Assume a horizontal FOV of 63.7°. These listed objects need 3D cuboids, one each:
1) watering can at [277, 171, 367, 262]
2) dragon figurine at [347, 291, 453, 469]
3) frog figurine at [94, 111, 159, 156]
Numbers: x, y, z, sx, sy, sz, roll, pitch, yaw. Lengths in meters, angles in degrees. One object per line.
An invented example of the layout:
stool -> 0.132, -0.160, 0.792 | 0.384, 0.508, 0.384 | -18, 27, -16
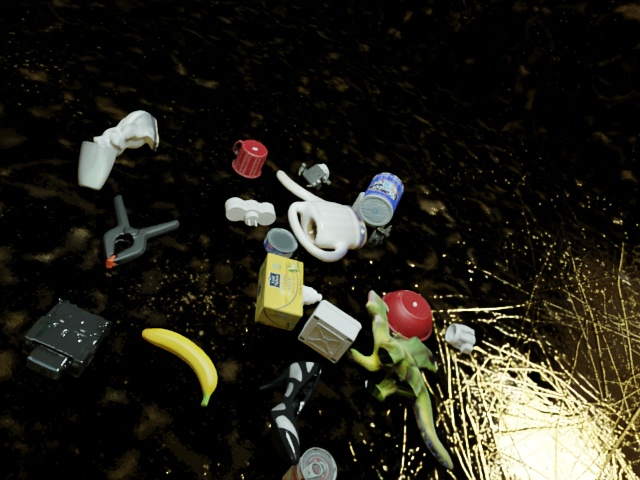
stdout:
watering can -> 0.005, -0.075, 1.483 | 0.224, 0.102, 0.355 | 5, 45, -31
dragon figurine -> 0.216, 0.304, 1.220 | 0.244, 0.120, 0.415 | -14, 64, -52
frog figurine -> -0.519, -0.285, 1.377 | 0.160, 0.121, 0.139 | -3, 15, -24
